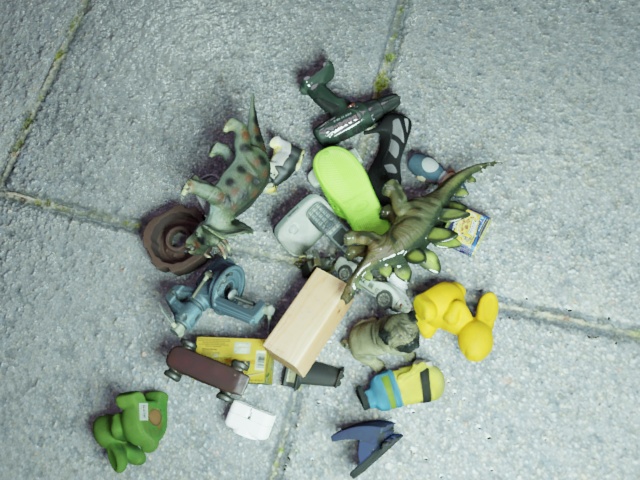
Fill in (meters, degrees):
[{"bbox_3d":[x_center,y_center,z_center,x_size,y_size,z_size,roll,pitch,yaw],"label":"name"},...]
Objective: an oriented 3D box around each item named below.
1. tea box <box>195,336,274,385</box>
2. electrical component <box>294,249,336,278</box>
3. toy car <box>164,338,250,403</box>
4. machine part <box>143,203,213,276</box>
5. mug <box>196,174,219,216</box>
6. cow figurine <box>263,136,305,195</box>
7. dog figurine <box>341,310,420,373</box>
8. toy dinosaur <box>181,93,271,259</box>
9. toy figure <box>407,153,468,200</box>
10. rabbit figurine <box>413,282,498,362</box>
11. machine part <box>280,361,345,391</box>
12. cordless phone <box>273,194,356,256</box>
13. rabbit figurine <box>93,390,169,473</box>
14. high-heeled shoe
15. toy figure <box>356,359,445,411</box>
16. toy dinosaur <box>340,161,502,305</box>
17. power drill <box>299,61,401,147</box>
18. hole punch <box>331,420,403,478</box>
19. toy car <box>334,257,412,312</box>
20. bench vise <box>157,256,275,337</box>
[{"bbox_3d":[-0.191,0.269,1.198,0.170,0.068,0.098,1,72,13],"label":"tea box"},{"bbox_3d":[-0.014,0.054,1.226,0.078,0.102,0.045,-16,74,-19],"label":"electrical component"},{"bbox_3d":[-0.238,0.277,1.140,0.202,0.053,0.089,15,66,20],"label":"toy car"},{"bbox_3d":[-0.345,0.001,1.328,0.179,0.056,0.179,-3,71,9],"label":"machine part"},{"bbox_3d":[-0.255,-0.118,1.343,0.107,0.080,0.110,-26,66,-10],"label":"mug"},{"bbox_3d":[-0.108,-0.168,1.336,0.098,0.068,0.167,26,79,12],"label":"cow figurine"},{"bbox_3d":[0.119,0.196,1.097,0.172,0.190,0.121,-20,69,6],"label":"dog figurine"},{"bbox_3d":[-0.190,-0.143,1.252,0.192,0.131,0.405,35,78,-15],"label":"toy dinosaur"},{"bbox_3d":[0.278,-0.147,1.256,0.155,0.058,0.064,34,101,18],"label":"toy figure"},{"bbox_3d":[0.294,0.174,1.111,0.162,0.121,0.173,-20,46,-20],"label":"rabbit figurine"},{"bbox_3d":[-0.016,0.292,1.173,0.139,0.039,0.084,2,63,14],"label":"machine part"},{"bbox_3d":[-0.003,-0.003,1.250,0.146,0.088,0.184,-44,73,-6],"label":"cordless phone"},{"bbox_3d":[-0.423,0.420,1.187,0.170,0.121,0.159,-21,75,23],"label":"rabbit figurine"},{"bbox_3d":[0.189,-0.184,1.296,0.145,0.086,0.248,-15,86,-27],"label":"high-heeled shoe"},{"bbox_3d":[0.168,0.306,1.109,0.180,0.082,0.089,-20,88,-4],"label":"toy figure"},{"bbox_3d":[0.208,-0.036,1.151,0.199,0.105,0.471,33,72,26],"label":"toy dinosaur"},{"bbox_3d":[0.061,-0.354,1.364,0.232,0.086,0.207,-35,76,1],"label":"power drill"},{"bbox_3d":[0.095,0.395,1.070,0.116,0.142,0.092,-41,64,8],"label":"hole punch"},{"bbox_3d":[0.115,0.099,1.171,0.202,0.073,0.056,31,95,36],"label":"toy car"},{"bbox_3d":[-0.219,0.139,1.199,0.241,0.128,0.224,17,41,24],"label":"bench vise"}]
